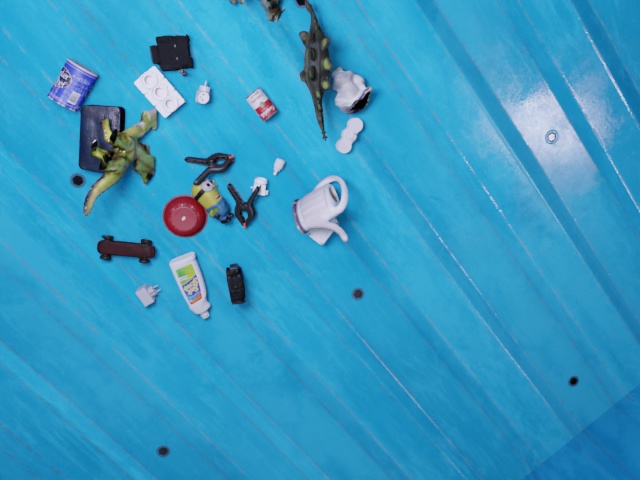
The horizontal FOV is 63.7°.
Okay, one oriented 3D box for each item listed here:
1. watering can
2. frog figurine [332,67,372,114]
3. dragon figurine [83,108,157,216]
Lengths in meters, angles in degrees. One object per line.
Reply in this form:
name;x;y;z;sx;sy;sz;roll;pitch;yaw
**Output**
watering can;0.006;-0.092;1.822;0.222;0.356;0.102;-28;130;24
frog figurine;0.099;-0.537;1.853;0.161;0.122;0.136;43;103;20
dragon figurine;-0.635;-0.256;1.708;0.122;0.241;0.412;12;84;30
